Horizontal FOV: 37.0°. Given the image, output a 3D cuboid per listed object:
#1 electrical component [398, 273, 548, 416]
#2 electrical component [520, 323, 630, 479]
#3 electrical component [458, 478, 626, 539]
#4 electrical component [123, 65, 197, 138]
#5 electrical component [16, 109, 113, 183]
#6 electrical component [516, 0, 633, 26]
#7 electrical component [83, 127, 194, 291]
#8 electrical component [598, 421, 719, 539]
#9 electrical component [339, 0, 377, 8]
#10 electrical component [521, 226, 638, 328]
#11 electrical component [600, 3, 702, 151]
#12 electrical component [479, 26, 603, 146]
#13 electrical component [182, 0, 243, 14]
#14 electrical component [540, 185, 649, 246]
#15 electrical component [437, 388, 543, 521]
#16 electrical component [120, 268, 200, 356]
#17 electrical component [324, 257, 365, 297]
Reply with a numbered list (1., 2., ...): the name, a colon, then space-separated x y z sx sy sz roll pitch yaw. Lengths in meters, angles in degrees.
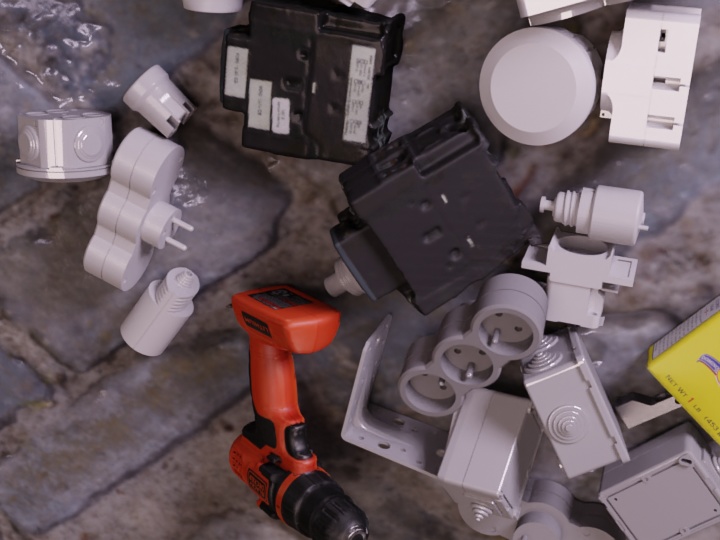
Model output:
1. electrical component: 0.087 0.048 0.816 0.052 0.073 0.138 37 128 -12
2. electrical component: 0.158 0.097 0.804 0.048 0.099 0.099 -24 101 11
3. electrical component: 0.144 0.209 0.863 0.138 0.073 0.052 24 115 9
4. electrical component: -0.158 -0.133 0.856 0.046 0.040 0.040 44 117 -7
5. electrical component: -0.238 -0.101 0.872 0.080 0.080 0.051 6 106 16
6. electrical component: 0.176 -0.207 0.688 0.150 0.089 0.061 -11 106 22
7. electrical component: -0.172 -0.042 0.887 0.074 0.052 0.138 27 116 7
8. electrical component: 0.240 0.162 0.821 0.096 0.061 0.061 -34 96 26
9. electrical component: -0.026 -0.243 0.753 0.121 0.078 0.063 33 132 4
10. electrical component: 0.162 0.007 0.801 0.081 0.042 0.063 10 116 15
11. electrical component: 0.196 -0.133 0.731 0.056 0.050 0.089 9 113 15
12. electrical component: 0.128 -0.130 0.750 0.080 0.051 0.080 9 111 24
13. electrical component: -0.126 -0.236 0.803 0.079 0.044 0.077 10 112 15
14. electrical component: 0.170 -0.042 0.780 0.078 0.040 0.040 10 112 15
15. electrical component: 0.098 0.147 0.835 0.061 0.096 0.061 11 155 26
16. electrical component: -0.166 0.031 0.917 0.043 0.043 0.081 40 116 1
17. electrical component: 0.000 0.000 0.850 0.062 0.043 0.043 -31 97 27
